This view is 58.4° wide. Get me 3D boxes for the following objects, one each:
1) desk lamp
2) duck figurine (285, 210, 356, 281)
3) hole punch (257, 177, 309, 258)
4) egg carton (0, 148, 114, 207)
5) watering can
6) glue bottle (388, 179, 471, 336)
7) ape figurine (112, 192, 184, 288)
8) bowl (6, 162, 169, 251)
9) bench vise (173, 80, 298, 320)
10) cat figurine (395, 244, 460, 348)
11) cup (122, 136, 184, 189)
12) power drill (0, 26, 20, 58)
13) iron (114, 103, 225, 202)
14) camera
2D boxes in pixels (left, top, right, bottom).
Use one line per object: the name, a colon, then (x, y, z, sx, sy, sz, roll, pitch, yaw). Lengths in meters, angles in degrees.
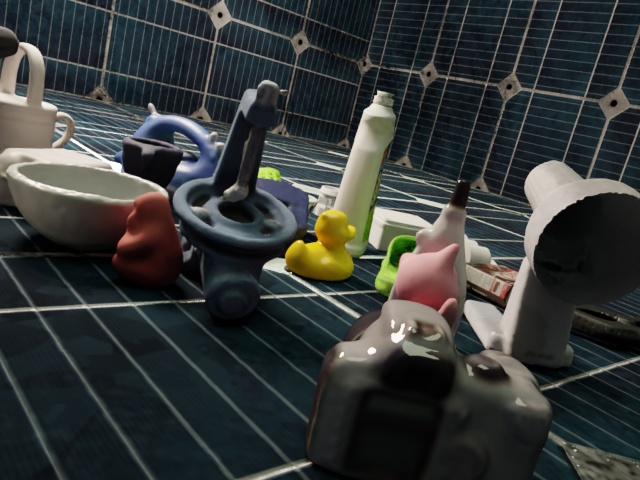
desk lamp: (0.245, 0.026, 0.614, 0.118, 0.213, 0.203, 13, 13, -4)
duck figurine: (0.007, 0.003, 0.743, 0.105, 0.086, 0.077, 2, 18, -43)
hole punch: (-0.067, -0.033, 0.806, 0.109, 0.091, 0.101, 12, 13, -10)
egg carton: (-0.341, -0.076, 0.744, 0.107, 0.069, 0.151, 18, 13, 15)
watering can: (-0.431, -0.179, 0.803, 0.100, 0.194, 0.173, 17, 13, 15)
glue bottle: (0.124, 0.021, 0.595, 0.078, 0.173, 0.037, 18, 14, 18)
ape figurine: (-0.170, -0.004, 0.569, 0.076, 0.092, 0.078, 19, 14, 21)
bowl: (-0.257, -0.032, 0.636, 0.167, 0.075, 0.167, 13, 13, -3)
bench vise: (-0.097, -0.055, 0.577, 0.122, 0.220, 0.206, 3, 17, -38)
cat figurine: (0.102, 0.060, 0.533, 0.067, 0.118, 0.128, 13, 13, -4)
cup: (-0.264, -0.103, 0.880, 0.092, 0.095, 0.117, 11, 13, -14)
power drill: (-0.484, -0.169, 0.675, 0.075, 0.208, 0.230, 23, 16, 34)
iron: (-0.226, -0.140, 0.973, 0.257, 0.141, 0.119, 21, 15, 29)
camera: (0.069, 0.092, 0.398, 0.143, 0.101, 0.137, 13, 13, -3)
